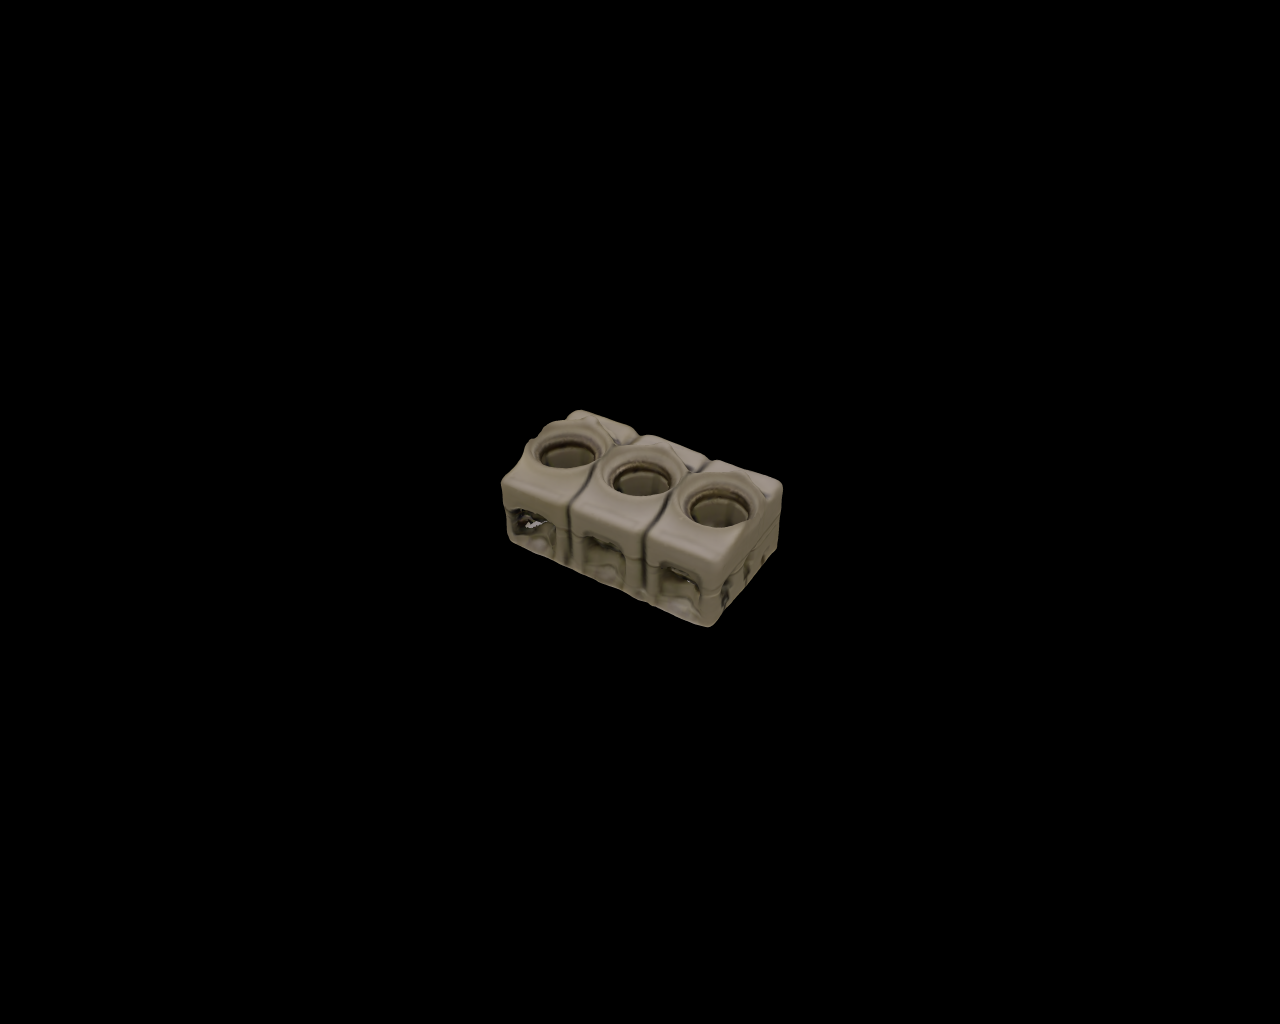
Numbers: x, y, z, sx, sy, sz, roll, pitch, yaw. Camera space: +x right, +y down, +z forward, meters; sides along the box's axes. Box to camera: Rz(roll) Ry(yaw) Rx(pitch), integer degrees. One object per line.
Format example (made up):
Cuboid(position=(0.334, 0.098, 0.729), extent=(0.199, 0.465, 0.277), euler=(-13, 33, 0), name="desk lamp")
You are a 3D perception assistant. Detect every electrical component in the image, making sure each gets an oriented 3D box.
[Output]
Cuboid(position=(0.001, -0.003, 0.650), extent=(0.150, 0.061, 0.090), euler=(22, 45, 23), name="electrical component")
